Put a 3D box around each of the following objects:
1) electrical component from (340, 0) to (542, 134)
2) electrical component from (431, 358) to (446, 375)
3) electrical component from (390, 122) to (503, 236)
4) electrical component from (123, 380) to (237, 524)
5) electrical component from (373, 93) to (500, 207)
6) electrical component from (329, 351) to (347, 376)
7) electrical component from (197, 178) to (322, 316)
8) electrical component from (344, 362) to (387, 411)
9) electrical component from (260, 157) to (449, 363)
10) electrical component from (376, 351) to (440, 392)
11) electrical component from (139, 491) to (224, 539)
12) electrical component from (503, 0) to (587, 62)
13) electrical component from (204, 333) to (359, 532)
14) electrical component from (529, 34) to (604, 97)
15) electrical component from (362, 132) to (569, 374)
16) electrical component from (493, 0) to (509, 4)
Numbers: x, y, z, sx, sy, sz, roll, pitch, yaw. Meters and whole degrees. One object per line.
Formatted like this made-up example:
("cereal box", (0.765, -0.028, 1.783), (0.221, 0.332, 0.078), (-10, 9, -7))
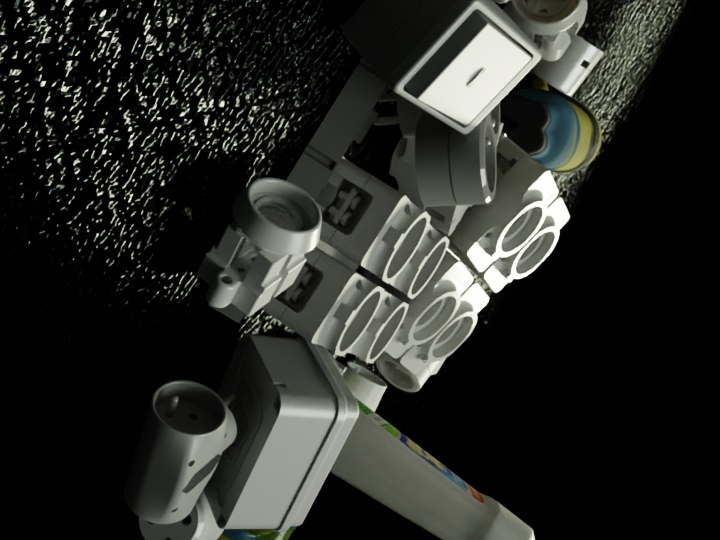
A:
("electrical component", (0.049, -0.114, 0.562), (0.061, 0.061, 0.096), (-46, 149, 17))
("electrical component", (0.065, 0.071, 1.116), (0.059, 0.054, 0.095), (-59, 166, 6))
("electrical component", (0.059, -0.077, 0.769), (0.050, 0.056, 0.089), (-50, 164, -28))
("electrical component", (-0.100, 0.099, 0.638), (0.079, 0.043, 0.077), (-38, 156, -53))
("electrical component", (0.044, -0.098, 0.641), (0.052, 0.074, 0.138), (66, 26, -53))
("electrical component", (-0.038, 0.081, 0.807), (0.066, 0.048, 0.055), (-57, 174, -5))
("electrical component", (-0.050, -0.014, 0.562), (0.066, 0.048, 0.055), (-39, 165, -52))
("electrical component", (-0.009, 0.129, 1.009), (0.077, 0.044, 0.079), (-59, 166, 6))
("electrical component", (0.000, 0.000, 0.728), (0.105, 0.060, 0.186), (-58, 166, 0))
("electrical component", (0.054, 0.050, 1.010), (0.073, 0.052, 0.138), (-50, 156, -27))
("electrical component", (-0.118, 0.164, 0.716), (0.045, 0.045, 0.055), (-57, 166, -2))
("electrical component", (0.133, -0.190, 0.777), (0.078, 0.058, 0.057), (-57, 169, -5))
("electrical component", (-0.056, 0.105, 0.695), (0.057, 0.078, 0.113), (9, 120, -32))
("electrical component", (0.179, -0.186, 0.949), (0.047, 0.055, 0.055), (-58, 167, 16))
("electrical component", (0.082, -0.007, 0.871), (0.186, 0.060, 0.105), (-46, 153, 0))
("electrical component", (0.092, -0.196, 0.654), (0.062, 0.043, 0.043), (-53, 165, -24))
